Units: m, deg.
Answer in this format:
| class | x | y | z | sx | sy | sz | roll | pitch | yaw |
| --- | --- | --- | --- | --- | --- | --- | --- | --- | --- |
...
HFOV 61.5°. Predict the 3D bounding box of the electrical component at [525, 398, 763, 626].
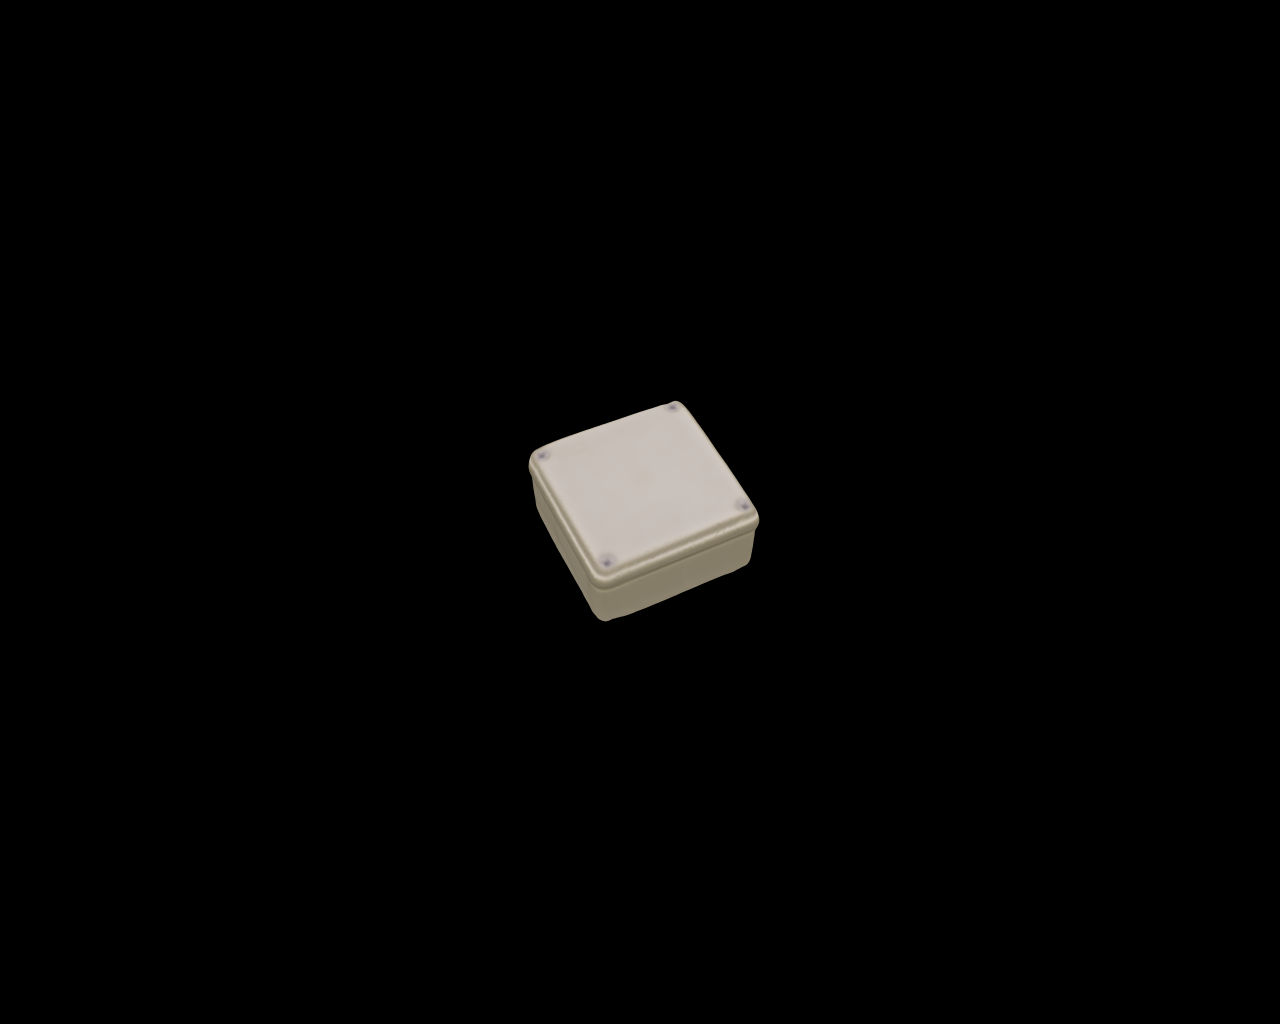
| class | x | y | z | sx | sy | sz | roll | pitch | yaw |
| --- | --- | --- | --- | --- | --- | --- | --- | --- | --- |
| electrical component | 0.001 | -0.003 | 0.650 | 0.109 | 0.109 | 0.056 | -21 | -36 | -16 |
